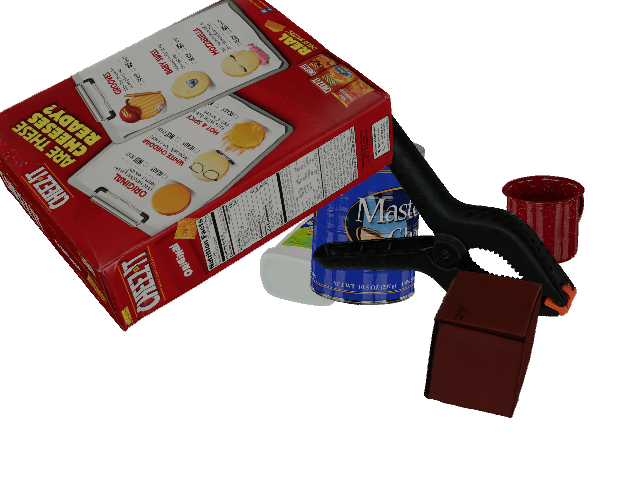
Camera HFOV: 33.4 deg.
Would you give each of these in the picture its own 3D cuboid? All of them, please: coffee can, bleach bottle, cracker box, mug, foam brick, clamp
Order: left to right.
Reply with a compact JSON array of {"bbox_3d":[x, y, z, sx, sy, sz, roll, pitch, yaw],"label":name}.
[{"bbox_3d":[-0.084,-0.061,0.694,0.213,0.072,0.164,-33,53,-19],"label":"cracker box"},{"bbox_3d":[0.024,-0.014,1.344,0.103,0.068,0.250,11,35,22],"label":"bleach bottle"},{"bbox_3d":[0.043,-0.021,1.013,0.103,0.140,0.103,2,16,-1],"label":"coffee can"},{"bbox_3d":[0.098,-0.008,0.815,0.210,0.165,0.036,23,44,15],"label":"clamp"},{"bbox_3d":[0.095,0.057,0.621,0.053,0.051,0.078,11,23,16],"label":"foam brick"},{"bbox_3d":[0.268,-0.026,1.251,0.117,0.081,0.093,-22,29,-37],"label":"mug"}]
